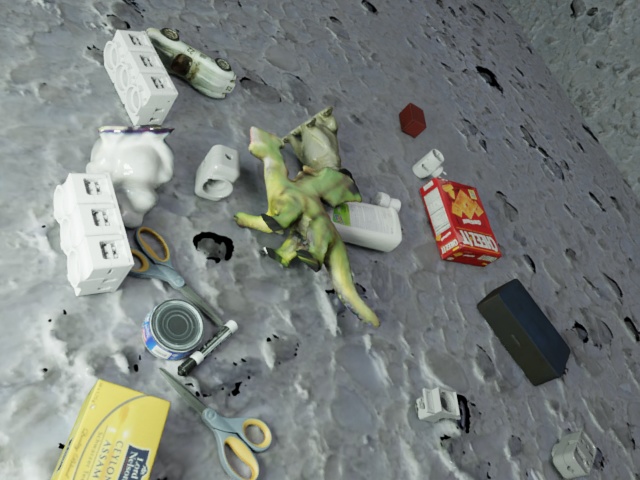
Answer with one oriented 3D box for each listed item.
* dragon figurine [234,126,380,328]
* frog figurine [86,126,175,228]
[{"bbox_3d":[0.003,-0.048,0.962,0.409,0.120,0.247,43,55,-4],"label":"dragon figurine"},{"bbox_3d":[-0.300,-0.101,0.829,0.138,0.123,0.158,-9,101,-52],"label":"frog figurine"}]
